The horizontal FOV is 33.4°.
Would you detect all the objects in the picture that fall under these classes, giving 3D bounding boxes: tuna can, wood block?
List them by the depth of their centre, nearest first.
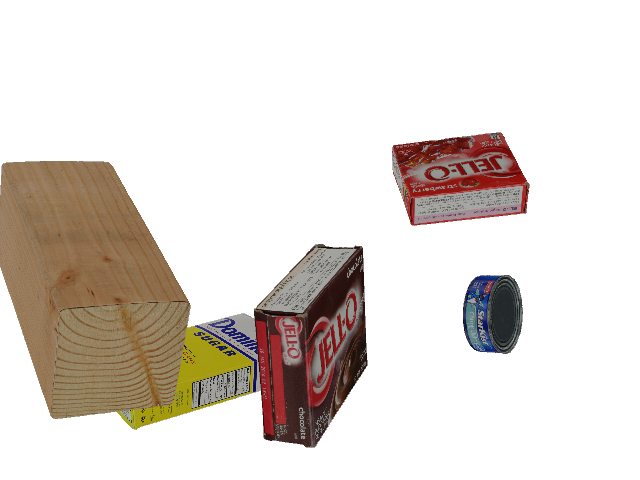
[{"bbox_3d":[-0.175,0.027,0.790,0.090,0.091,0.206,-2,32,-27],"label":"wood block"},{"bbox_3d":[0.188,0.080,1.163,0.034,0.086,0.086,0,0,34],"label":"tuna can"}]

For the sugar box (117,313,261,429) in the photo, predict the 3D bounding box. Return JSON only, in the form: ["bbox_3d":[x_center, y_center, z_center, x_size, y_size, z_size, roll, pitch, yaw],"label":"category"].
[{"bbox_3d":[-0.127,0.126,1.065,0.175,0.048,0.093,-16,32,-31],"label":"sugar box"}]

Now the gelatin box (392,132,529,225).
[{"bbox_3d":[0.103,-0.047,0.799,0.089,0.030,0.073,-7,37,-3],"label":"gelatin box"}]

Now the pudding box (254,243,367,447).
[{"bbox_3d":[-0.004,0.063,0.675,0.039,0.090,0.113,5,23,17],"label":"pudding box"}]
